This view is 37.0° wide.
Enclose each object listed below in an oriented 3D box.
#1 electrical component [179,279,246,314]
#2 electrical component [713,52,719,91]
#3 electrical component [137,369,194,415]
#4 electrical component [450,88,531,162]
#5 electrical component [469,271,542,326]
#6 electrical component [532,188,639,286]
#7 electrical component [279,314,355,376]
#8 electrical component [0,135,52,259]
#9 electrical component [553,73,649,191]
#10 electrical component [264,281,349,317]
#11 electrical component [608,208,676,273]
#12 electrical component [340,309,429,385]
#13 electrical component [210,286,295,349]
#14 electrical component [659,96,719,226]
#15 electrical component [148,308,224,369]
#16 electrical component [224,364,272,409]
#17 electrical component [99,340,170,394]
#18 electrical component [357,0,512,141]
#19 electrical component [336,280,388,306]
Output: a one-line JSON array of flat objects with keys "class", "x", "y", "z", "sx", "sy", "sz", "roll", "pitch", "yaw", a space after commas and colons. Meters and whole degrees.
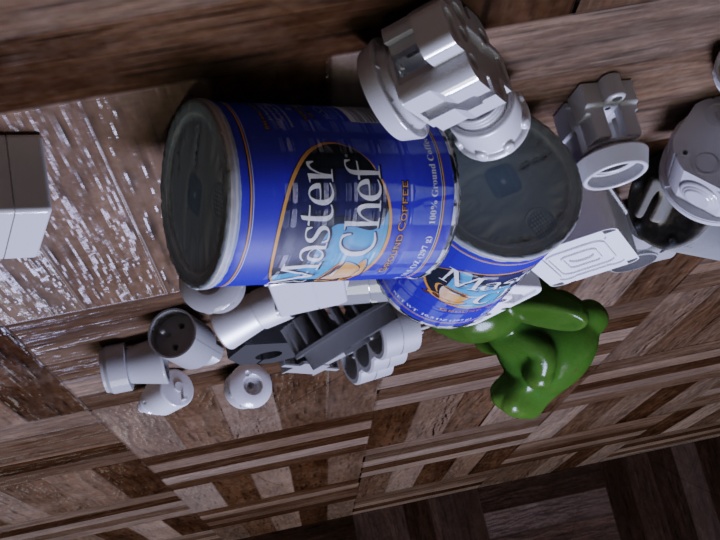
[{"class": "electrical component", "x": -0.107, "y": 0.012, "z": 0.815, "sx": 0.048, "sy": 0.048, "sz": 0.062, "roll": -14, "pitch": 169, "yaw": 5}, {"class": "electrical component", "x": 0.259, "y": -0.101, "z": 0.666, "sx": 0.043, "sy": 0.079, "sz": 0.077, "roll": -36, "pitch": 155, "yaw": 17}, {"class": "electrical component", "x": -0.204, "y": 0.129, "z": 1.101, "sx": 0.040, "sy": 0.040, "sz": 0.078, "roll": 5, "pitch": 156, "yaw": -42}, {"class": "electrical component", "x": 0.068, "y": -0.094, "z": 0.617, "sx": 0.048, "sy": 0.048, "sz": 0.062, "roll": -19, "pitch": 154, "yaw": 17}, {"class": "electrical component", "x": 0.099, "y": 0.004, "z": 0.902, "sx": 0.054, "sy": 0.059, "sz": 0.095, "roll": 3, "pitch": 156, "yaw": -39}, {"class": "electrical component", "x": 0.165, "y": -0.034, "z": 0.835, "sx": 0.078, "sy": 0.057, "sz": 0.113, "roll": -19, "pitch": 161, "yaw": 19}, {"class": "electrical component", "x": -0.042, "y": 0.071, "z": 1.033, "sx": 0.064, "sy": 0.042, "sz": 0.081, "roll": -27, "pitch": 158, "yaw": 33}, {"class": "electrical component", "x": -0.214, "y": -0.038, "z": 0.587, "sx": 0.077, "sy": 0.047, "sz": 0.066, "roll": -4, "pitch": 160, "yaw": -25}, {"class": "electrical component", "x": 0.155, "y": -0.084, "z": 0.683, "sx": 0.048, "sy": 0.055, "sz": 0.066, "roll": -7, "pitch": 161, "yaw": -17}, {"class": "electrical component", "x": -0.038, "y": -0.009, "z": 0.767, "sx": 0.061, "sy": 0.061, "sz": 0.096, "roll": -12, "pitch": 162, "yaw": -2}, {"class": "electrical component", "x": 0.232, "y": -0.032, "z": 0.906, "sx": 0.077, "sy": 0.044, "sz": 0.079, "roll": -8, "pitch": 161, "yaw": -15}, {"class": "electrical component", "x": 0.033, "y": 0.067, "z": 1.054, "sx": 0.074, "sy": 0.052, "sz": 0.138, "roll": -15, "pitch": 164, "yaw": -22}, {"class": "electrical component", "x": -0.087, "y": 0.035, "z": 0.899, "sx": 0.065, "sy": 0.044, "sz": 0.044, "roll": -23, "pitch": 160, "yaw": 13}, {"class": "electrical component", "x": 0.249, "y": -0.075, "z": 0.738, "sx": 0.080, "sy": 0.080, "sz": 0.051, "roll": -13, "pitch": 156, "yaw": 2}, {"class": "electrical component", "x": -0.149, "y": 0.064, "z": 0.937, "sx": 0.043, "sy": 0.043, "sz": 0.081, "roll": -15, "pitch": 162, "yaw": 8}, {"class": "electrical component", "x": -0.125, "y": 0.126, "z": 1.142, "sx": 0.048, "sy": 0.048, "sz": 0.062, "roll": -2, "pitch": 166, "yaw": -28}, {"class": "electrical component", "x": -0.202, "y": 0.085, "z": 0.964, "sx": 0.055, "sy": 0.045, "sz": 0.045, "roll": -11, "pitch": 162, "yaw": -5}, {"class": "electrical component", "x": 0.036, "y": -0.101, "z": 0.552, "sx": 0.057, "sy": 0.058, "sz": 0.078, "roll": -24, "pitch": 158, "yaw": 24}, {"class": "electrical component", "x": 0.000, "y": 0.000, "z": 0.834, "sx": 0.047, "sy": 0.055, "sz": 0.055, "roll": -8, "pitch": 162, "yaw": -1}]
